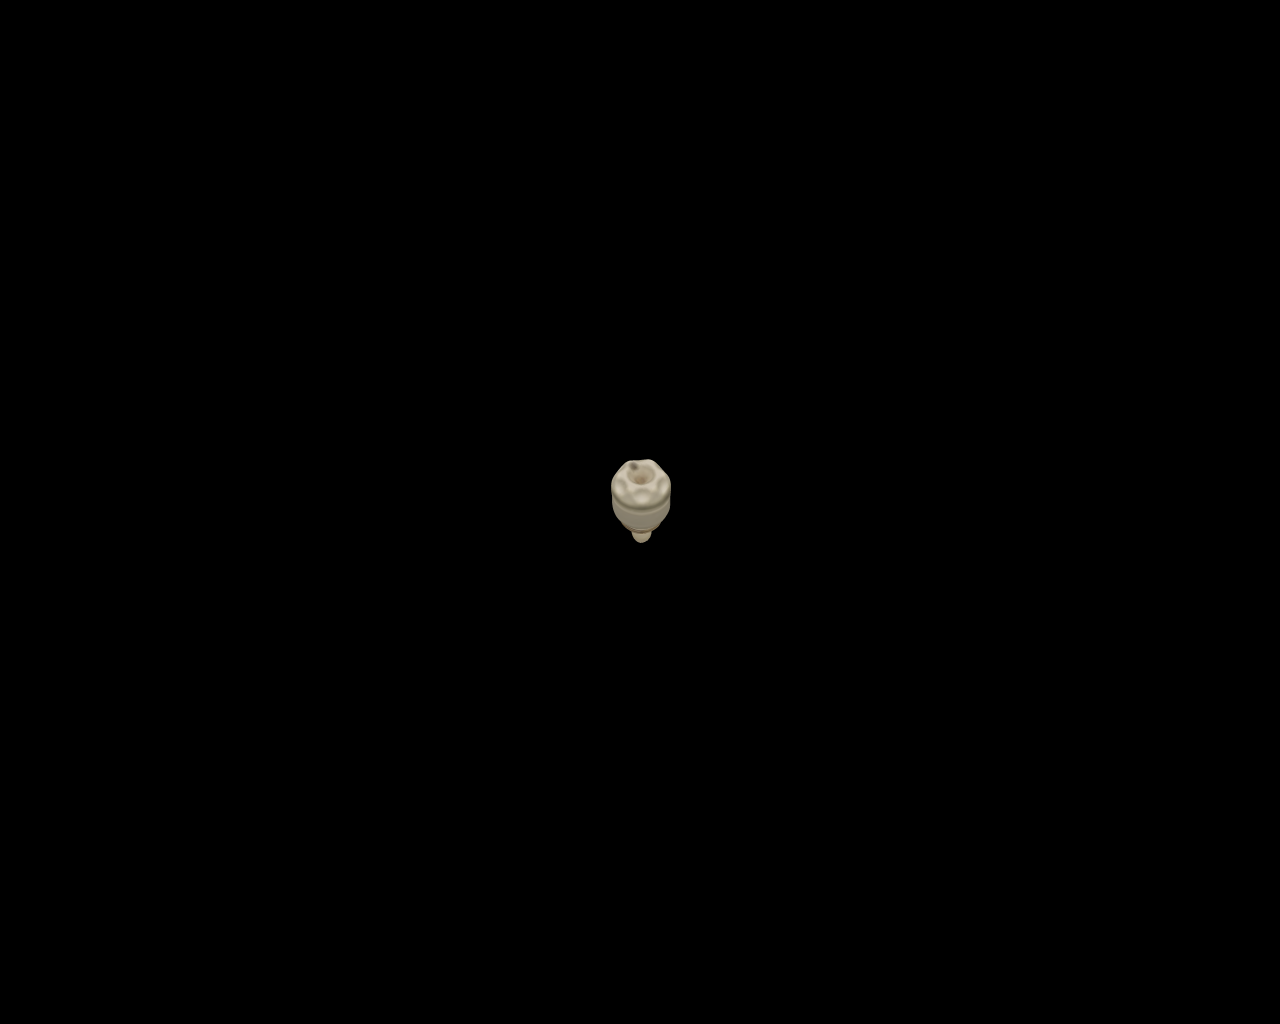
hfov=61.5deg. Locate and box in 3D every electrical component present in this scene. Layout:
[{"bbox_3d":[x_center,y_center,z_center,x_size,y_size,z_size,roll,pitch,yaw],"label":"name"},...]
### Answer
[{"bbox_3d":[0.001,-0.003,0.650,0.035,0.035,0.061,0,-40,0],"label":"electrical component"}]
